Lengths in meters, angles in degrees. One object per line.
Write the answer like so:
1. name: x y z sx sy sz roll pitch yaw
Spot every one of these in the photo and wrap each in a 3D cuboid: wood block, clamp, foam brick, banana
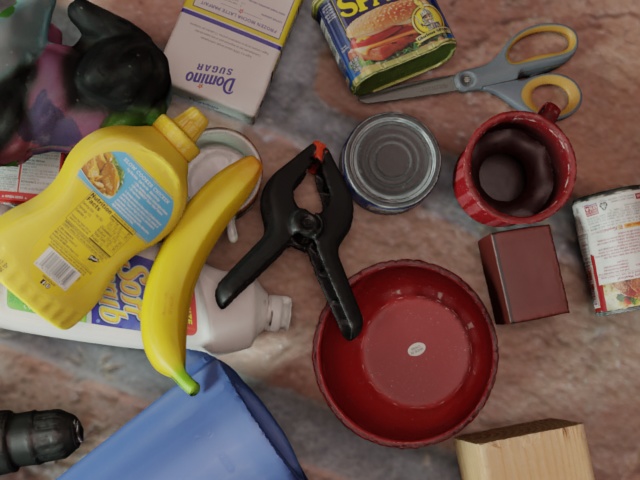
1. wood block: 0.177 0.255 0.860 0.090 0.090 0.206 -9 84 -6
2. clamp: -0.006 0.001 0.876 0.120 0.039 0.171 25 63 -12
3. foam brick: 0.171 0.030 0.902 0.051 0.053 0.078 -12 86 -6
4. banana: -0.098 0.023 0.828 0.070 0.037 0.197 9 72 15

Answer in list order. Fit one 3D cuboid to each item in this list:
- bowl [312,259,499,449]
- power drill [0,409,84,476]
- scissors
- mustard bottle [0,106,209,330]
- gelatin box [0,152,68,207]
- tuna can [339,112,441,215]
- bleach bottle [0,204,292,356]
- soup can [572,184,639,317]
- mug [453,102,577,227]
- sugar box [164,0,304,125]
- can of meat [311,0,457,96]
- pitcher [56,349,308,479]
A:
1. bowl: 0.076 0.094 0.887 0.162 0.055 0.162 1 83 -5
2. power drill: -0.289 0.104 0.820 0.184 0.057 0.187 -9 111 1
3. scissors: 0.143 -0.125 0.935 0.201 0.016 0.096 -26 85 -6
4. mustard bottle: -0.158 -0.029 0.802 0.191 0.058 0.096 -44 118 -3
5. gelatin box: -0.248 -0.072 0.893 0.073 0.030 0.089 5 81 -4
6. tuna can: 0.060 -0.066 0.913 0.086 0.034 0.086 0 84 -4
7. bleach bottle: -0.148 0.037 0.874 0.250 0.068 0.102 8 84 -6
8. soup can: 0.257 0.009 0.903 0.068 0.068 0.102 -10 84 -6
9. mug: 0.164 -0.065 0.897 0.093 0.081 0.117 30 83 -1
10. sugar box: -0.066 -0.197 0.913 0.093 0.048 0.176 22 86 -1
11. can of meat: 0.055 -0.180 0.909 0.102 0.057 0.084 -23 80 -6
12. pitcher: -0.130 0.215 0.822 0.243 0.149 0.145 -36 125 -3
